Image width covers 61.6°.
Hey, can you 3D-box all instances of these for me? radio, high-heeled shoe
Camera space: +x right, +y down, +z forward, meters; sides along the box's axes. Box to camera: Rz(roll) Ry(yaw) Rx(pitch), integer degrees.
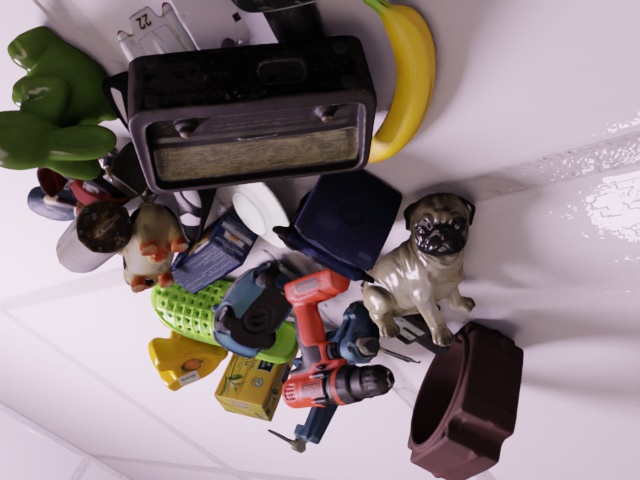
[{"bbox_3d":[-0.063,-0.118,0.522,0.230,0.073,0.131,-9,155,-8],"label":"radio"},{"bbox_3d":[-0.209,-0.096,0.701,0.145,0.086,0.248,15,131,-4],"label":"high-heeled shoe"}]

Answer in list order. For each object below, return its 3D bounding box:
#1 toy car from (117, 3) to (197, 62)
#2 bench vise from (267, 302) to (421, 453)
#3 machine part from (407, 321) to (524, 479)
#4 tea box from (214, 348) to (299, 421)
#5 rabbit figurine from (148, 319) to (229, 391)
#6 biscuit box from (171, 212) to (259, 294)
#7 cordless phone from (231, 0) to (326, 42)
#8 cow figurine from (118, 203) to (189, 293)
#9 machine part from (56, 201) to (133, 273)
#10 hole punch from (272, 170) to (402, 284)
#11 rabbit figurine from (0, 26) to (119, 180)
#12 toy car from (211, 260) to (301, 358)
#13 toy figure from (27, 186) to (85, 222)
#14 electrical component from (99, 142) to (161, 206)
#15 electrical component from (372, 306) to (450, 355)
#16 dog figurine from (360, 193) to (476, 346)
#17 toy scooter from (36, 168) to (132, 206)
[{"bbox_3d":[-0.137,-0.157,0.592,0.073,0.056,0.201,-32,123,0],"label":"toy car"},{"bbox_3d":[0.022,0.228,0.871,0.128,0.240,0.224,36,156,-22],"label":"bench vise"},{"bbox_3d":[0.211,0.239,0.803,0.087,0.201,0.201,26,142,0],"label":"machine part"},{"bbox_3d":[-0.108,0.229,0.975,0.098,0.170,0.068,5,139,19],"label":"tea box"},{"bbox_3d":[-0.246,0.162,0.995,0.162,0.173,0.121,-29,136,-8],"label":"rabbit figurine"},{"bbox_3d":[-0.174,0.025,0.838,0.062,0.059,0.203,37,146,-19],"label":"biscuit box"},{"bbox_3d":[-0.006,-0.222,0.477,0.147,0.089,0.184,-1,148,26],"label":"cordless phone"},{"bbox_3d":[-0.273,0.014,0.838,0.085,0.127,0.194,-6,148,-31],"label":"cow figurine"},{"bbox_3d":[-0.334,-0.001,0.789,0.079,0.079,0.243,38,149,-20],"label":"machine part"},{"bbox_3d":[0.030,-0.026,0.655,0.142,0.116,0.092,31,134,-11],"label":"hole punch"},{"bbox_3d":[-0.328,-0.137,0.645,0.159,0.170,0.121,36,141,-15],"label":"rabbit figurine"},{"bbox_3d":[-0.109,0.098,0.865,0.109,0.161,0.103,34,-179,-36],"label":"toy car"},{"bbox_3d":[-0.395,-0.051,0.874,0.155,0.064,0.057,13,104,5],"label":"toy figure"},{"bbox_3d":[-0.254,-0.091,0.737,0.045,0.078,0.102,-12,129,47],"label":"electrical component"},{"bbox_3d":[0.148,0.125,0.823,0.119,0.048,0.075,30,142,-10],"label":"electrical component"},{"bbox_3d":[0.115,0.020,0.693,0.173,0.121,0.190,2,121,26],"label":"dog figurine"},{"bbox_3d":[-0.361,-0.093,0.795,0.184,0.075,0.135,31,141,-6],"label":"toy scooter"}]
